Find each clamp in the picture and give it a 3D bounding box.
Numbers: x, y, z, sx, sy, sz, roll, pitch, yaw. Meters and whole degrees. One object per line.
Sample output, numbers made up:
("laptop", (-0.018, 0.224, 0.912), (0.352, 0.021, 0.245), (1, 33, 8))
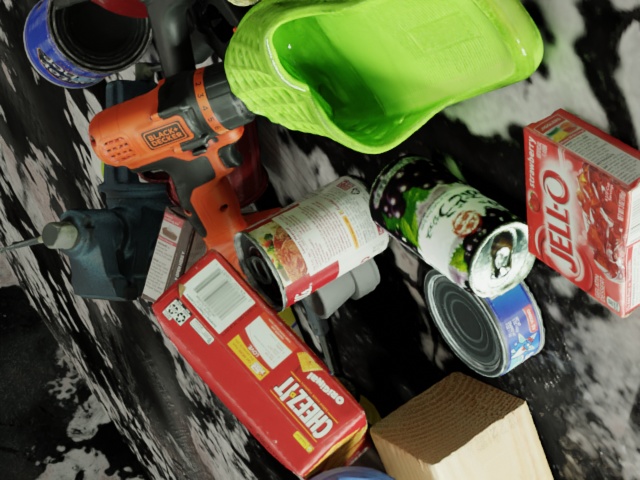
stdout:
("clamp", (-0.137, -0.203, 0.813), (0.165, 0.036, 0.210), (38, 140, 14))
("clamp", (-0.088, -0.191, 0.845), (0.172, 0.039, 0.120), (23, 140, 58))

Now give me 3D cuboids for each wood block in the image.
("wood block", (0.127, 0.217, 0.809), (0.091, 0.090, 0.206), (17, 133, 61))

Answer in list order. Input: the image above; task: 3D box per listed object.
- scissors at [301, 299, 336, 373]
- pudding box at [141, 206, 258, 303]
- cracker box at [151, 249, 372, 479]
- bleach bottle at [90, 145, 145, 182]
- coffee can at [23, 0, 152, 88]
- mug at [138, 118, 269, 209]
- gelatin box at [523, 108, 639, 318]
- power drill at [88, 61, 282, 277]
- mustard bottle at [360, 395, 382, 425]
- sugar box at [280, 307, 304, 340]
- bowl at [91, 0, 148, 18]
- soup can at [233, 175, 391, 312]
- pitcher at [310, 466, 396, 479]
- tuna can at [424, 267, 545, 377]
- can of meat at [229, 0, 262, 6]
("scissors", (0.006, 0.079, 1.013), (0.096, 0.016, 0.202), (20, 136, 61))
("pudding box", (-0.109, 0.012, 0.986), (0.039, 0.113, 0.090), (22, 105, 22))
("cracker box", (-0.040, 0.113, 0.834), (0.164, 0.072, 0.213), (46, 170, 15))
("bleach bottle", (-0.170, -0.023, 1.228), (0.251, 0.068, 0.103), (50, 157, 19))
("coffee can", (-0.234, -0.209, 1.067), (0.103, 0.102, 0.140), (65, 159, -13))
("mug", (-0.106, -0.080, 0.932), (0.093, 0.117, 0.081), (-101, 5, -50))
("gelatin box", (0.140, -0.013, 0.553), (0.073, 0.030, 0.089), (41, 152, 42))
("power drill", (-0.064, -0.057, 0.850), (0.057, 0.185, 0.187), (-83, -30, -47))
("mustard bottle", (0.021, 0.194, 1.070), (0.096, 0.058, 0.192), (50, 158, 10))
("sugar box", (-0.077, 0.081, 1.102), (0.048, 0.093, 0.176), (18, 135, 62))
("bowl", (-0.184, -0.256, 0.912), (0.162, 0.055, 0.162), (160, 90, -78))
("soup can", (-0.005, 0.001, 0.811), (0.069, 0.102, 0.068), (48, 156, 29))
("pitcher", (0.015, 0.264, 0.809), (0.149, 0.145, 0.243), (61, 165, 23))
("tuna can", (0.107, 0.047, 0.707), (0.086, 0.033, 0.086), (49, 157, 29))
("can of meat", (-0.035, -0.193, 0.626), (0.084, 0.102, 0.057), (48, 156, 36))
